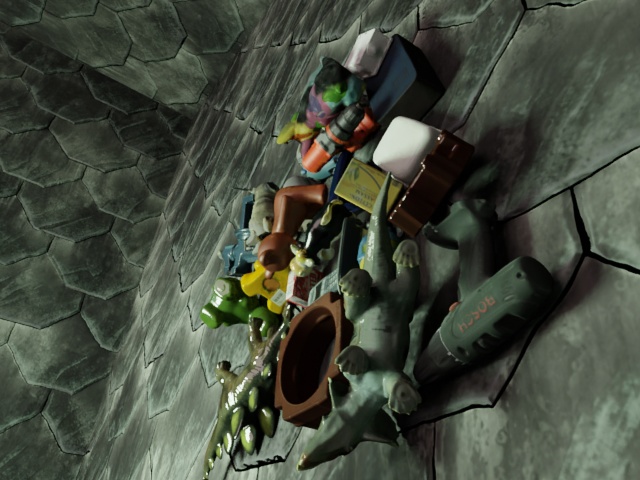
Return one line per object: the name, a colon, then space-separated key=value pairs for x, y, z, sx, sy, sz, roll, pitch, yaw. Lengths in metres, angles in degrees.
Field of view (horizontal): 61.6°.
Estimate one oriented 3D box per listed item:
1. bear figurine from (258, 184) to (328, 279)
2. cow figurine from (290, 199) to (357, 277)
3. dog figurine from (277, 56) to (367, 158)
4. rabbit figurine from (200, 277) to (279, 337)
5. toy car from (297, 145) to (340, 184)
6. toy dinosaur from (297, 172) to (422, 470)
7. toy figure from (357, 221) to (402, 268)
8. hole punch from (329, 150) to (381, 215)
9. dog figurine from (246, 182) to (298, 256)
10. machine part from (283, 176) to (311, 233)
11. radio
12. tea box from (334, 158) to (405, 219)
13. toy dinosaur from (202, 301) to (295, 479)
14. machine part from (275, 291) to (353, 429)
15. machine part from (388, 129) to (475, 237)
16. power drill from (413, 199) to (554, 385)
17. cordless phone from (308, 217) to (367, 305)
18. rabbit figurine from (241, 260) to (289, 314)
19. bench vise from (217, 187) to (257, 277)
bear figurine: x=-0.056 y=-0.015 z=1.122 sx=0.120 sy=0.132 sz=0.196 roll=81 pitch=-164 yaw=-59
cow figurine: x=-0.001 y=-0.001 z=1.043 sx=0.167 sy=0.068 sz=0.098 roll=-54 pitch=-14 yaw=-2
dog figurine: x=-0.003 y=-0.279 z=1.178 sx=0.219 sy=0.108 sz=0.192 roll=-56 pitch=19 yaw=14
rabbit figurine: x=-0.168 y=0.173 z=1.253 sx=0.121 sy=0.170 sz=0.159 roll=-61 pitch=-16 yaw=5
toy car: x=-0.003 y=-0.205 z=1.305 sx=0.162 sy=0.103 sz=0.109 roll=-3 pitch=66 yaw=65
toy dinosaur: x=0.079 y=0.125 z=0.754 sx=0.192 sy=0.131 sz=0.405 roll=95 pitch=-172 yaw=-69
toy figure: x=0.105 y=0.046 z=0.893 sx=0.089 sy=0.082 sz=0.180 roll=-38 pitch=34 yaw=47
hole punch: x=0.056 y=-0.114 z=1.127 sx=0.116 sy=0.092 sz=0.142 roll=-30 pitch=45 yaw=56
dog figurine: x=-0.129 y=-0.078 z=1.318 sx=0.172 sy=0.121 sz=0.190 roll=119 pitch=145 yaw=-63
machine part: x=-0.042 y=-0.090 z=1.306 sx=0.079 sy=0.079 sz=0.243 roll=-56 pitch=25 yaw=20
radio: x=0.165 y=-0.323 z=1.118 sx=0.131 sy=0.073 sz=0.230 roll=-51 pitch=27 yaw=30
tea box: x=0.091 y=-0.085 z=0.934 sx=0.068 sy=0.098 sz=0.169 roll=-61 pitch=-9 yaw=6
toy dinosaur: x=-0.158 y=0.331 z=1.127 sx=0.471 sy=0.105 sz=0.199 roll=-62 pitch=28 yaw=18
machine part: x=0.010 y=0.208 z=0.926 sx=0.201 sy=0.087 sz=0.201 roll=-41 pitch=33 yaw=41
machine part: x=0.169 y=-0.087 z=0.832 sx=0.179 sy=0.056 sz=0.179 roll=-57 pitch=-5 yaw=-7
power drill: x=0.189 y=0.060 z=0.715 sx=0.232 sy=0.086 sz=0.207 roll=-48 pitch=25 yaw=42
cordless phone: x=0.035 y=0.056 z=1.022 sx=0.184 sy=0.088 sz=0.146 roll=-40 pitch=35 yaw=50
rabbit figurine: x=-0.095 y=0.057 z=1.242 sx=0.162 sy=0.122 sz=0.173 roll=-59 pitch=7 yaw=19
bench vise: x=-0.194 y=-0.021 z=1.468 sx=0.224 sy=0.129 sz=0.240 roll=-11 pitch=75 yaw=51
